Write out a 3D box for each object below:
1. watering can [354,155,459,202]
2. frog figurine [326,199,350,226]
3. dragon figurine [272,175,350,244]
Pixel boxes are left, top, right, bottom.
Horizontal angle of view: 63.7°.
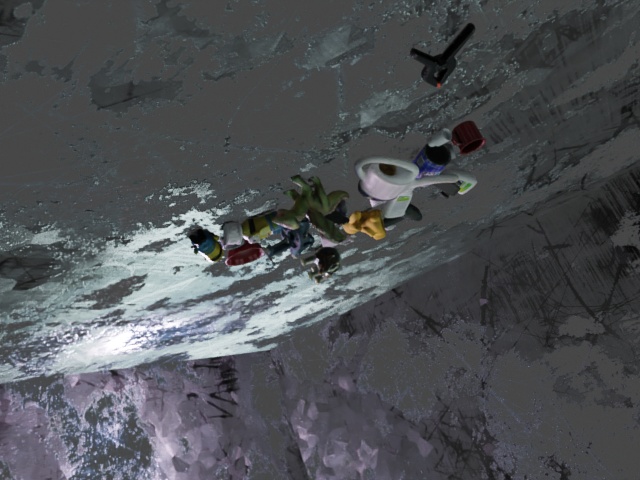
[{"bbox_3d":[0.271,-0.202,1.748,0.347,0.106,0.220,12,156,-12],"label":"watering can"},{"bbox_3d":[0.040,-0.107,1.915,0.137,0.121,0.161,-32,-165,7],"label":"frog figurine"},{"bbox_3d":[0.005,-0.085,1.687,0.410,0.247,0.120,2,145,-44],"label":"dragon figurine"}]
